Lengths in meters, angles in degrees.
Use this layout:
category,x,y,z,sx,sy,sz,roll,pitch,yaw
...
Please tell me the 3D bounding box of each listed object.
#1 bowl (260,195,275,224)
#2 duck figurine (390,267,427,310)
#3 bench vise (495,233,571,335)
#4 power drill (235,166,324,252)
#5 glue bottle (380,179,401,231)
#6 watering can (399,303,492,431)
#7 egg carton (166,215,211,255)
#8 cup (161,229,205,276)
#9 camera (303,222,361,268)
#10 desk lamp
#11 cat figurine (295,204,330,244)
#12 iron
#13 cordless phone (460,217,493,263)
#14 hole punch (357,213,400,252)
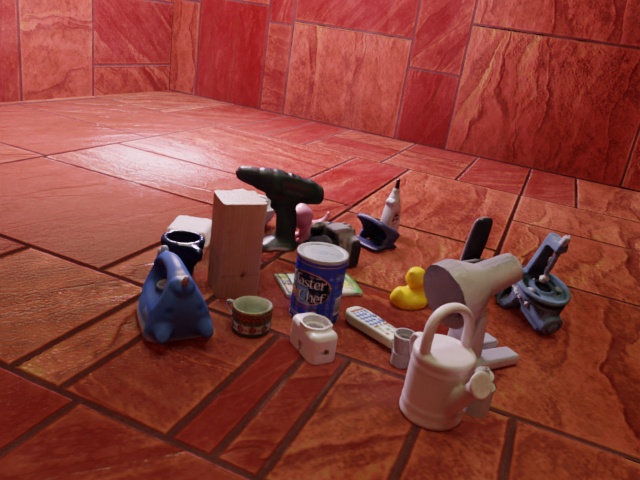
category,x,y,z,sx,sy,sz,roll,pitch,yaw
bowl,-0.200,-0.073,1.575,0.167,0.075,0.167,8,21,-3
duck figurine,0.204,0.102,1.267,0.105,0.086,0.077,-10,27,-40
bench vise,0.466,0.072,1.264,0.122,0.220,0.206,-7,26,-35
power drill,-0.107,-0.079,1.441,0.230,0.208,0.075,0,22,-22
glue bottle,0.211,-0.094,1.659,0.037,0.173,0.078,21,24,29
watering can,0.195,0.189,0.881,0.172,0.194,0.101,26,27,38
egg carton,-0.309,-0.008,1.368,0.107,0.069,0.150,8,21,-2
cup,-0.285,0.040,1.216,0.092,0.095,0.117,-11,29,-42
camera,0.013,0.005,1.421,0.137,0.101,0.142,-10,28,-40
desk lamp,0.283,0.128,1.050,0.204,0.213,0.117,-4,24,-30
cat figurine,-0.030,-0.053,1.530,0.128,0.118,0.067,0,22,-21
iron,-0.274,0.082,1.043,0.119,0.141,0.257,-3,24,-29
cordless phone,0.341,0.030,1.370,0.148,0.185,0.093,-6,25,-35
hole punch,0.157,-0.027,1.579,0.101,0.091,0.108,-11,28,-41
